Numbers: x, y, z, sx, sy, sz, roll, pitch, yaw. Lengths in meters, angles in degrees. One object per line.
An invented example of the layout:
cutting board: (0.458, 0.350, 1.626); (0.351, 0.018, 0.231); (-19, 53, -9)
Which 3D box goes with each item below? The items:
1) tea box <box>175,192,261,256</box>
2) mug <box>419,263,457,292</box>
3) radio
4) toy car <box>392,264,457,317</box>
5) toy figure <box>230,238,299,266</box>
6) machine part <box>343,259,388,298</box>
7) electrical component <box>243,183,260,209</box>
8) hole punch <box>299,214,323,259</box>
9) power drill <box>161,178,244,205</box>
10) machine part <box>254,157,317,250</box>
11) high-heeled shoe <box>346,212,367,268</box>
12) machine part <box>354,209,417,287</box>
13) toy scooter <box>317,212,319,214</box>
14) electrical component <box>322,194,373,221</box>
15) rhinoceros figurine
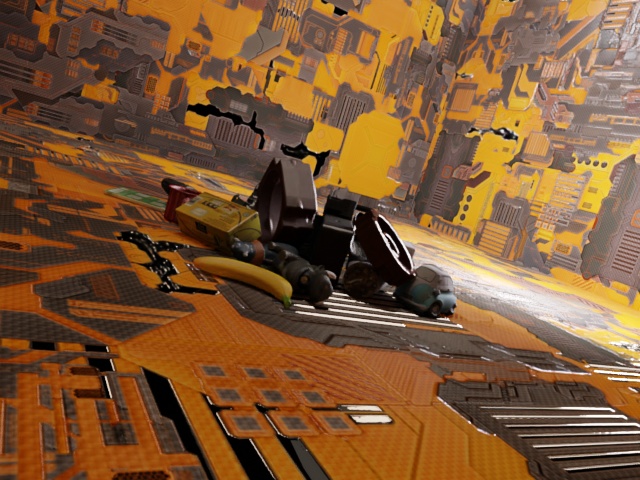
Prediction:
tea box: (-0.225, -0.039, 1.190); (0.170, 0.068, 0.098); (24, 44, 32)
mug: (0.296, 0.106, 1.374); (0.110, 0.080, 0.107); (14, -2, 16)
radio: (0.022, 0.018, 1.217); (0.073, 0.131, 0.229); (17, 8, 0)
toy car: (0.246, 0.108, 1.188); (0.161, 0.102, 0.109); (7, 14, -43)
toy figure: (-0.117, 0.032, 1.114); (0.154, 0.057, 0.064); (6, 8, -34)
machine part: (0.110, 0.079, 1.181); (0.079, 0.079, 0.243); (20, 8, 18)
electrical component: (-0.161, -0.079, 1.477); (0.058, 0.115, 0.134); (21, -34, 14)
hole punch: (-0.003, -0.004, 1.371); (0.142, 0.115, 0.092); (18, 1, -14)
power drill: (-0.306, -0.106, 1.491); (0.207, 0.086, 0.232); (17, 14, -48)
machine part: (-0.083, -0.076, 1.268); (0.087, 0.201, 0.201); (4, 58, -25)
high-heeled shoe: (0.117, 0.010, 1.411); (0.086, 0.145, 0.249); (14, 7, -15)
machine part: (0.138, 0.019, 1.140); (0.179, 0.056, 0.179); (50, 18, -22)
toy scooter: (-0.043, -0.041, 1.644); (0.135, 0.075, 0.184); (-22, 12, -31)
electrical component: (0.068, -0.070, 1.338); (0.119, 0.047, 0.075); (18, -10, -2)
rhinoceros figurine: (-0.044, 0.066, 1.017); (0.112, 0.073, 0.190); (24, 2, -32)
